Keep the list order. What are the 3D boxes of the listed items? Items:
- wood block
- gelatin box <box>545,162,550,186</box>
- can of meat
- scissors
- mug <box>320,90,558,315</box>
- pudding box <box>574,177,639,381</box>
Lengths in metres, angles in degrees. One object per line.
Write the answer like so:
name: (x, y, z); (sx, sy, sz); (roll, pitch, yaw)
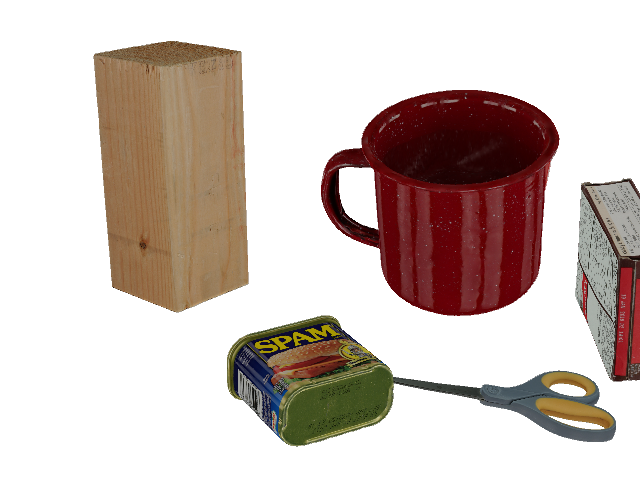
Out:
wood block: (-0.125, -0.057, 0.907); (0.091, 0.206, 0.090); (17, 26, 38)
gelatin box: (0.140, -0.055, 0.867); (0.089, 0.030, 0.073); (8, -39, 8)
can of meat: (-0.007, 0.105, 0.804); (0.101, 0.057, 0.084); (-12, 27, -28)
scissors: (0.163, 0.130, 0.947); (0.202, 0.016, 0.096); (16, 29, 15)
mug: (0.057, -0.018, 0.532); (0.117, 0.081, 0.093); (4, 37, 13)
pudding box: (0.194, 0.023, 0.686); (0.039, 0.090, 0.113); (-3, 27, 1)
